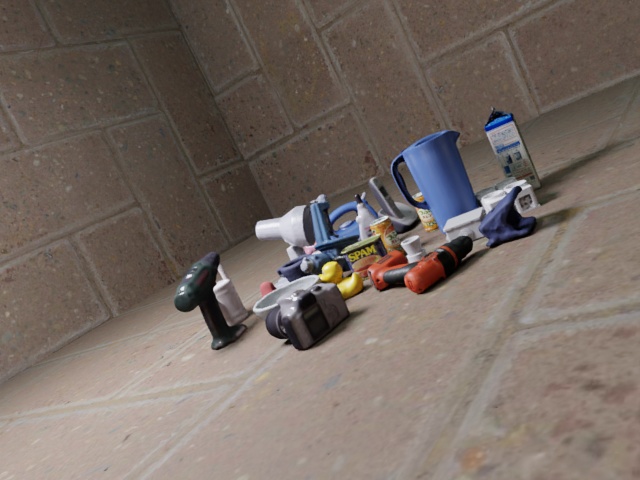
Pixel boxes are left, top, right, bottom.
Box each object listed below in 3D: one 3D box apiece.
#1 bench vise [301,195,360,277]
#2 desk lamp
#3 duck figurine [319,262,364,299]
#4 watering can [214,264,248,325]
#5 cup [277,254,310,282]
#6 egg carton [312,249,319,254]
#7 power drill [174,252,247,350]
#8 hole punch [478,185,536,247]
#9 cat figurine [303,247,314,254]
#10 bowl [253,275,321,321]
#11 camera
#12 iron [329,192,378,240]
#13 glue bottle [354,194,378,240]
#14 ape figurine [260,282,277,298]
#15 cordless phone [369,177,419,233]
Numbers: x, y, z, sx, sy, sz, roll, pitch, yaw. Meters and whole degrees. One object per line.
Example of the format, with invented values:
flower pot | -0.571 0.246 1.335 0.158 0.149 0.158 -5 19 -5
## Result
bench vise | 0.023 0.001 1.446 0.121 0.220 0.208 -21 9 26
desk lamp | -0.086 0.021 1.685 0.203 0.213 0.118 -22 9 21
duck figurine | 0.042 0.089 1.302 0.104 0.086 0.078 -21 9 30
watering can | -0.279 0.144 1.554 0.101 0.194 0.172 -28 8 -17
cup | -0.055 0.100 1.504 0.117 0.095 0.092 -20 10 36
egg carton | 0.041 0.044 1.661 0.150 0.069 0.107 -24 8 13
power drill | -0.266 0.151 1.409 0.075 0.208 0.230 -23 8 18
hole punch | 0.371 -0.049 1.161 0.100 0.091 0.109 -20 9 33
cat figurine | -0.010 0.002 1.921 0.127 0.118 0.067 -24 8 11
bowl | -0.061 0.147 1.282 0.167 0.075 0.167 -25 8 4
camera | -0.041 0.144 1.143 0.136 0.101 0.143 -17 12 48
iron | 0.079 -0.044 1.858 0.258 0.141 0.118 -28 8 -14
glue bottle | 0.135 -0.048 1.592 0.078 0.173 0.037 -25 8 2
ape figurine | -0.116 0.144 1.412 0.077 0.092 0.076 -19 10 38
cordless phone | 0.217 -0.116 1.735 0.094 0.185 0.148 -21 9 28
